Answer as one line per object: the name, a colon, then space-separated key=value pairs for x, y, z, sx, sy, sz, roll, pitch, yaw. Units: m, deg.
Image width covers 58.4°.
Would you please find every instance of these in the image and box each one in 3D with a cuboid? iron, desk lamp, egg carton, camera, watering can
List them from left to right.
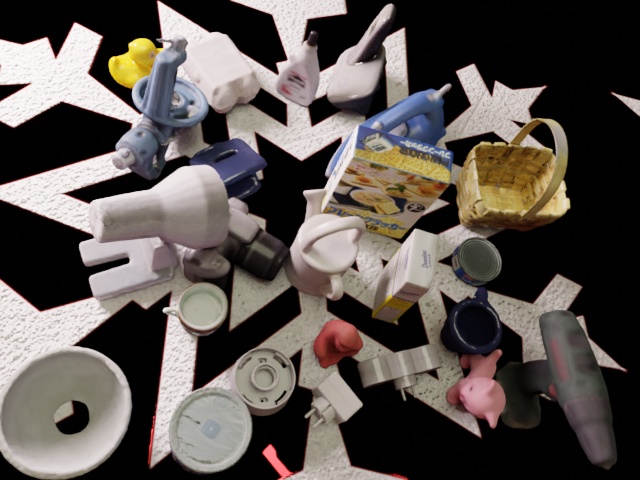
desk lamp: x=-0.241 y=-0.011 z=0.822 sx=0.204 sy=0.213 sz=0.118 roll=-18 pitch=73 yaw=-21
egg carton: x=-0.185 y=-0.306 z=1.044 sx=0.107 sy=0.069 sz=0.150 roll=-32 pitch=79 yaw=-24
camera: x=-0.125 y=0.017 z=0.904 sx=0.137 sy=0.100 sz=0.143 roll=30 pitch=63 yaw=-1
watering can: x=0.006 y=0.004 z=0.893 sx=0.101 sy=0.194 sz=0.173 roll=-31 pitch=78 yaw=-24
iron: x=0.129 y=-0.200 z=1.043 sx=0.259 sy=0.141 sz=0.118 roll=-31 pitch=78 yaw=-24

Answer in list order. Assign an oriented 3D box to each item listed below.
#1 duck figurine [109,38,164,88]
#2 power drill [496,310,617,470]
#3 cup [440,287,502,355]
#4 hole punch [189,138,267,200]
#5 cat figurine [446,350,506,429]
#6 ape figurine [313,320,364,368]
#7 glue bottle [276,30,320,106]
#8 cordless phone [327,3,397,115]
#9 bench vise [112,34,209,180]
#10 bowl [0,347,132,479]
duck figurine: x=-0.316 y=-0.316 z=1.004 sx=0.105 sy=0.086 sz=0.077 roll=-4 pitch=68 yaw=-16
power drill: x=0.359 y=0.233 z=0.882 sx=0.076 sy=0.208 sz=0.229 roll=4 pitch=66 yaw=-13
cup: x=0.243 y=0.141 z=0.954 sx=0.092 sy=0.095 sz=0.118 roll=22 pitch=64 yaw=-5
hole punch: x=-0.158 y=-0.122 z=0.960 sx=0.109 sy=0.091 sz=0.101 roll=-30 pitch=78 yaw=-24
cat figurine: x=0.260 y=0.231 z=0.906 sx=0.067 sy=0.117 sz=0.128 roll=28 pitch=63 yaw=-2
ape figurine: x=0.033 y=0.157 z=0.892 sx=0.078 sy=0.092 sz=0.076 roll=13 pitch=65 yaw=-9
glue bottle: x=-0.030 y=-0.315 z=1.032 sx=0.078 sy=0.173 sz=0.037 roll=23 pitch=63 yaw=-4
cordless phone: x=0.085 y=-0.338 z=1.066 sx=0.094 sy=0.185 sz=0.147 roll=16 pitch=64 yaw=-8
bench vise: x=-0.243 y=-0.201 z=0.899 sx=0.121 sy=0.219 sz=0.207 roll=14 pitch=64 yaw=-8
bowl: x=-0.337 y=0.233 z=0.769 sx=0.168 sy=0.074 sz=0.167 roll=6 pitch=66 yaw=-13
